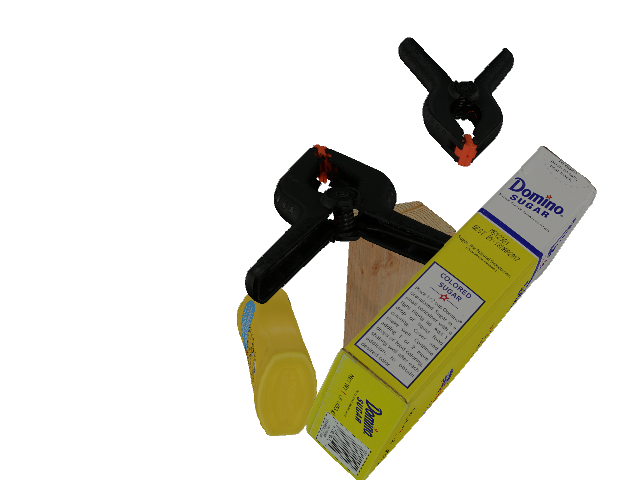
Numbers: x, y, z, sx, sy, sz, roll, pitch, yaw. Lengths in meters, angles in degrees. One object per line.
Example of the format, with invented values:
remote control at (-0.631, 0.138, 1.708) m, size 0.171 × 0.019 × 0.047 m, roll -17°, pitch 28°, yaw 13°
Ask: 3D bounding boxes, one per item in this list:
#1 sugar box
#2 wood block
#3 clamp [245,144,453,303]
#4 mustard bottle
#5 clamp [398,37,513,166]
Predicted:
sugar box at (0.069, 0.035, 0.544) m, size 0.176 × 0.048 × 0.093 m, roll -40°, pitch -17°, yaw -32°
wood block at (0.085, 0.071, 1.207) m, size 0.090 × 0.206 × 0.090 m, roll -9°, pitch 27°, yaw -21°
clamp at (0.027, -0.017, 0.797) m, size 0.164 × 0.036 × 0.210 m, roll -1°, pitch 29°, yaw -3°
mustard bottle at (-0.049, 0.101, 1.060) m, size 0.058 × 0.096 × 0.192 m, roll -3°, pitch 27°, yaw -11°
clamp at (0.130, -0.146, 1.067) m, size 0.120 × 0.039 × 0.171 m, roll 8°, pitch 46°, yaw 6°
